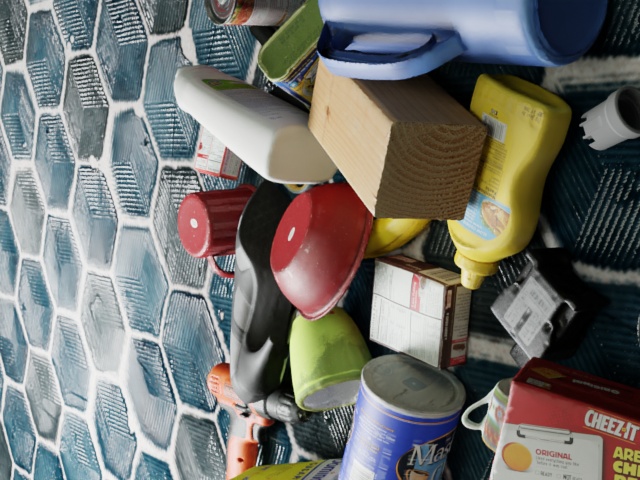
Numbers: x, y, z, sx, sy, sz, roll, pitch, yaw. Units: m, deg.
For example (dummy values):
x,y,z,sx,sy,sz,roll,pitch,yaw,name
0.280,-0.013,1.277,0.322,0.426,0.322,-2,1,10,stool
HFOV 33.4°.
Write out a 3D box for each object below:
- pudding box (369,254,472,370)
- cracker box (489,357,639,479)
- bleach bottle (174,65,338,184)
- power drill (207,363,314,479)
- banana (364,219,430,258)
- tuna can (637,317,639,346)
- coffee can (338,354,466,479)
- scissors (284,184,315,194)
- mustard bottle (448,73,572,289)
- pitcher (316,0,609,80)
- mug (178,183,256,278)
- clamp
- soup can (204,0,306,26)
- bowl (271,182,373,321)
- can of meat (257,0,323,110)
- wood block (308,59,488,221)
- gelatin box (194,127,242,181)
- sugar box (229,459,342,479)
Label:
x,y,z,sx,sy,sz,roll,pitch,yaw,name
0.098,0.070,1.063,0.114,0.039,0.090,21,112,53,pudding box
0.216,0.219,0.847,0.164,0.072,0.214,17,111,21,cracker box
-0.084,-0.141,1.185,0.251,0.102,0.068,39,122,46,bleach bottle
-0.072,0.254,1.316,0.185,0.057,0.188,12,103,50,power drill
0.072,-0.021,1.091,0.198,0.037,0.069,-43,38,46,banana
0.286,0.072,0.806,0.086,0.033,0.086,12,105,53,tuna can
0.078,0.199,1.056,0.103,0.102,0.140,38,125,45,coffee can
-0.058,-0.090,1.270,0.202,0.016,0.096,-18,77,54,scissors
0.157,-0.044,0.945,0.096,0.058,0.192,40,126,47,mustard bottle
0.114,-0.205,0.914,0.243,0.144,0.149,19,108,48,pitcher
-0.120,-0.010,1.314,0.093,0.081,0.117,-21,78,53,mug
-0.032,-0.175,1.203,0.172,0.039,0.120,28,121,49,clamp
-0.069,-0.272,1.183,0.069,0.102,0.068,13,106,53,soup can
-0.007,0.001,1.124,0.162,0.055,0.162,-51,27,39,bowl
-0.002,-0.189,1.087,0.102,0.083,0.057,-44,55,14,can of meat
0.064,-0.104,0.987,0.206,0.090,0.091,-121,37,-57,wood block
-0.119,-0.122,1.322,0.073,0.030,0.089,18,96,56,gelatin box
-0.031,0.278,1.187,0.177,0.093,0.048,-17,89,36,sugar box
